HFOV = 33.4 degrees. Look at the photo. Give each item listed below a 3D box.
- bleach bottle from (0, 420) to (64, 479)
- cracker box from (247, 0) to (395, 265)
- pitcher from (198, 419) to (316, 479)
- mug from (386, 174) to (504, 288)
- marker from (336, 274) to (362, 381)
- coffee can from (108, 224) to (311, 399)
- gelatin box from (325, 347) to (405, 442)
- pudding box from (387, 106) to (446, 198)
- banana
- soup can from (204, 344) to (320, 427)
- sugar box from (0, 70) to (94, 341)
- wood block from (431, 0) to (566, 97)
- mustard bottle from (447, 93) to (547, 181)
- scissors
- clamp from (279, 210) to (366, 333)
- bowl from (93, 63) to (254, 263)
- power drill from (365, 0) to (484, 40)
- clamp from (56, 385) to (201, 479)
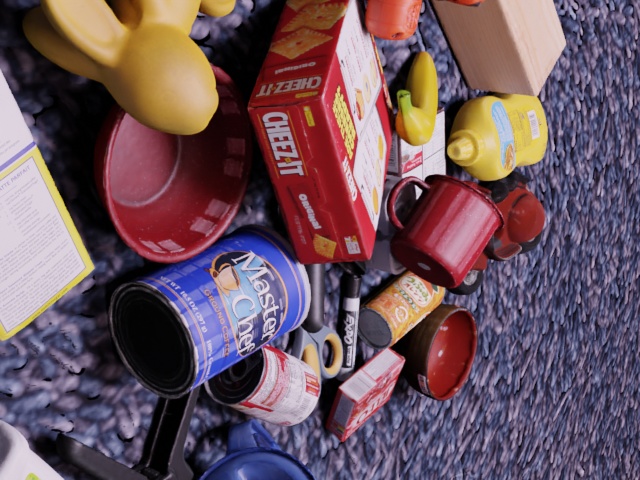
[{"bbox_3d":[-0.209,0.241,0.841,0.102,0.068,0.250,-58,142,-21],"label":"bleach bottle"},{"bbox_3d":[0.007,-0.108,0.924,0.213,0.072,0.164,-76,154,-49],"label":"cracker box"},{"bbox_3d":[-0.030,0.284,1.022,0.149,0.145,0.242,-59,153,-15],"label":"pitcher"},{"bbox_3d":[0.114,-0.013,1.058,0.117,0.093,0.081,40,72,-18],"label":"mug"},{"bbox_3d":[0.031,0.091,1.135,0.020,0.020,0.121,-13,112,-50],"label":"marker"},{"bbox_3d":[-0.091,0.057,0.896,0.140,0.103,0.103,-28,123,-44],"label":"coffee can"},{"bbox_3d":[0.049,0.166,1.153,0.089,0.030,0.073,-35,153,-40],"label":"gelatin box"},{"bbox_3d":[0.098,-0.080,1.147,0.089,0.039,0.113,-32,127,-44],"label":"pudding box"},{"bbox_3d":[0.099,-0.136,1.066,0.197,0.037,0.070,-68,164,-67],"label":"banana"},{"bbox_3d":[-0.053,0.133,1.000,0.102,0.069,0.068,34,75,-52],"label":"soup can"},{"bbox_3d":[-0.231,-0.025,0.735,0.093,0.048,0.176,-44,130,-35],"label":"sugar box"},{"bbox_3d":[0.187,-0.261,1.156,0.090,0.091,0.206,-58,140,-22],"label":"wood block"},{"bbox_3d":[0.198,-0.119,1.229,0.191,0.058,0.096,-24,105,-53],"label":"mustard bottle"},{"bbox_3d":[-0.007,0.071,1.083,0.096,0.016,0.202,-17,110,-55],"label":"scissors"},{"bbox_3d":[-0.007,0.001,1.028,0.171,0.039,0.120,66,32,-31],"label":"clamp"},{"bbox_3d":[-0.126,-0.065,0.848,0.161,0.055,0.162,-21,118,-47],"label":"bowl"},{"bbox_3d":[0.107,-0.278,0.961,0.187,0.057,0.184,-23,130,-55],"label":"power drill"},{"bbox_3d":[-0.142,0.201,0.934,0.164,0.036,0.210,-41,134,-39],"label":"clamp"}]
